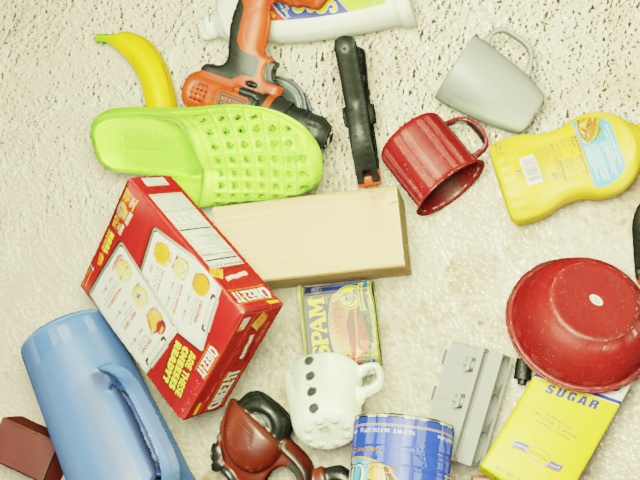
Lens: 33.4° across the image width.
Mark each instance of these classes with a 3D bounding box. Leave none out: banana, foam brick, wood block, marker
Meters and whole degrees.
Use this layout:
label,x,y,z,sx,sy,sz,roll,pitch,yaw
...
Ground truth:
label,x,y,z,sx,sy,sz,roll,pitch,yaw
banana,-0.207,-0.177,1.287,0.070,0.037,0.198,-29,75,22
foam brick,-0.334,0.242,1.236,0.078,0.053,0.051,21,86,13
wood block,-0.008,0.001,1.193,0.206,0.090,0.091,-7,80,9
marker,0.226,0.098,1.169,0.020,0.020,0.121,5,82,11

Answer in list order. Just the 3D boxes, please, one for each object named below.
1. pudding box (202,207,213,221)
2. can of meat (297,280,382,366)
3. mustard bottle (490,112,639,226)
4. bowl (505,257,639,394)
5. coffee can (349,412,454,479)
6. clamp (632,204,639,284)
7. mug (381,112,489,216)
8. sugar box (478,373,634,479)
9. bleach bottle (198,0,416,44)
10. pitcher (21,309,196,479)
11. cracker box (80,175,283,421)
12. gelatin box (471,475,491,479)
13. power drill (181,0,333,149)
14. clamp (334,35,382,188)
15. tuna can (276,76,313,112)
label,x,y,z,sx,sy,sz,roll,pitch,yaw
pudding box,-0.157,-0.025,1.252,0.090,0.039,0.113,17,83,14
can of meat,0.023,0.097,1.190,0.084,0.057,0.102,-7,81,7
mustard bottle,0.289,-0.088,1.166,0.192,0.058,0.096,-18,73,8
bowl,0.279,0.076,1.112,0.162,0.055,0.162,2,59,-3
coffee can,0.078,0.251,1.064,0.103,0.103,0.140,3,71,11
clamp,0.385,-0.050,1.134,0.164,0.036,0.210,31,93,-12
mug,0.131,-0.094,1.183,0.117,0.093,0.081,-35,72,-2
sugar box,0.250,0.190,1.120,0.093,0.048,0.176,30,77,14
bleach bottle,-0.020,-0.271,1.252,0.251,0.068,0.102,-13,79,11
pitcher,-0.235,0.199,1.182,0.149,0.145,0.243,-30,74,7
cracker box,-0.154,0.058,1.151,0.214,0.071,0.164,47,124,26
gelatin box,0.207,0.289,1.138,0.089,0.030,0.073,-2,81,11
power drill,-0.049,-0.208,1.200,0.184,0.057,0.188,20,96,11
clamp,0.045,-0.148,1.214,0.039,0.120,0.171,-4,102,14
tuna can,-0.053,-0.149,1.253,0.086,0.033,0.086,-2,81,11
